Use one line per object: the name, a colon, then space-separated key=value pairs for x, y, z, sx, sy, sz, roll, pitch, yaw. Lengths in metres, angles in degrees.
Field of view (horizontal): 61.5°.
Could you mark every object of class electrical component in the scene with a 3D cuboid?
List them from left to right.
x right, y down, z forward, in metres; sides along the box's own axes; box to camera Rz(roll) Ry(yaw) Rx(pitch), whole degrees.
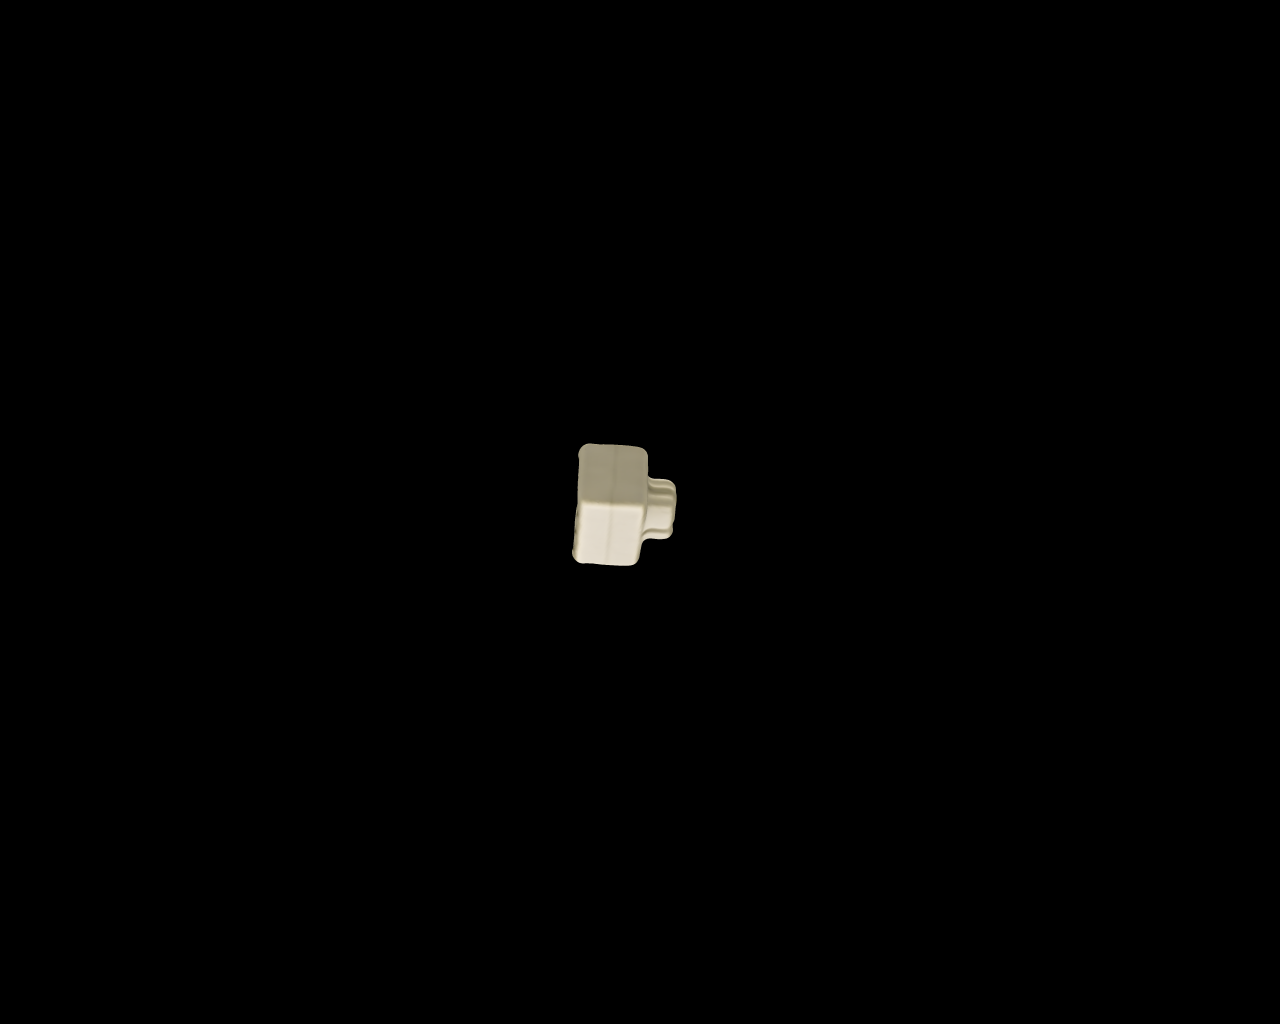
electrical component: x=0.001 y=-0.003 z=0.650 sx=0.077 sy=0.047 sz=0.065 roll=3 pitch=-37 yaw=-4
